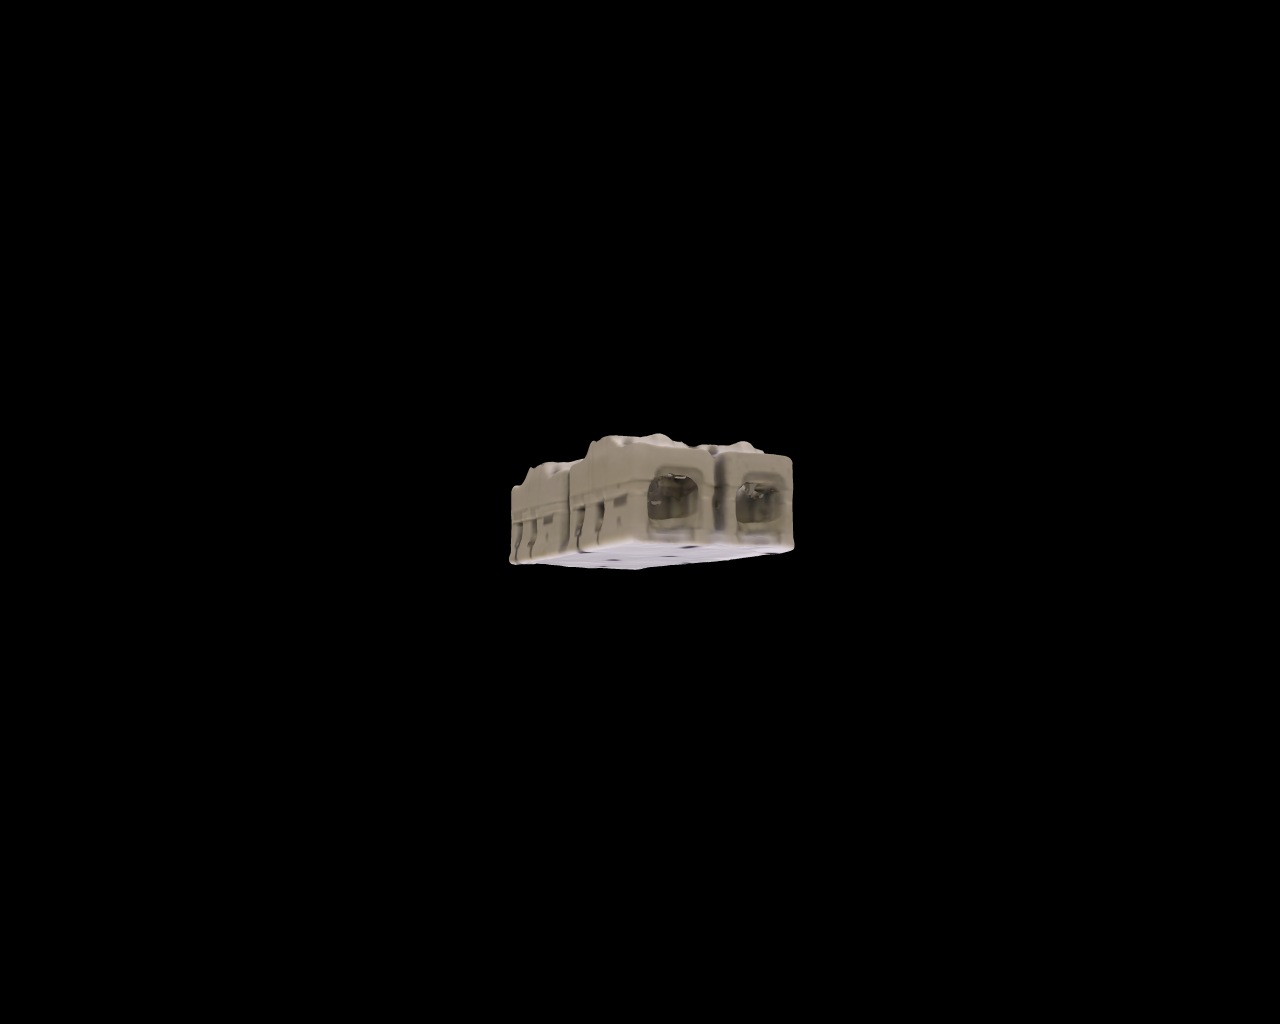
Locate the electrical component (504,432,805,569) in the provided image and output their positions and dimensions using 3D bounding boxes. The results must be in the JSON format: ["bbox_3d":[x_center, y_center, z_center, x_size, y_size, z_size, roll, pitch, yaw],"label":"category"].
[{"bbox_3d":[0.001,-0.003,0.650,0.105,0.060,0.186,4,-8,-27],"label":"electrical component"}]
